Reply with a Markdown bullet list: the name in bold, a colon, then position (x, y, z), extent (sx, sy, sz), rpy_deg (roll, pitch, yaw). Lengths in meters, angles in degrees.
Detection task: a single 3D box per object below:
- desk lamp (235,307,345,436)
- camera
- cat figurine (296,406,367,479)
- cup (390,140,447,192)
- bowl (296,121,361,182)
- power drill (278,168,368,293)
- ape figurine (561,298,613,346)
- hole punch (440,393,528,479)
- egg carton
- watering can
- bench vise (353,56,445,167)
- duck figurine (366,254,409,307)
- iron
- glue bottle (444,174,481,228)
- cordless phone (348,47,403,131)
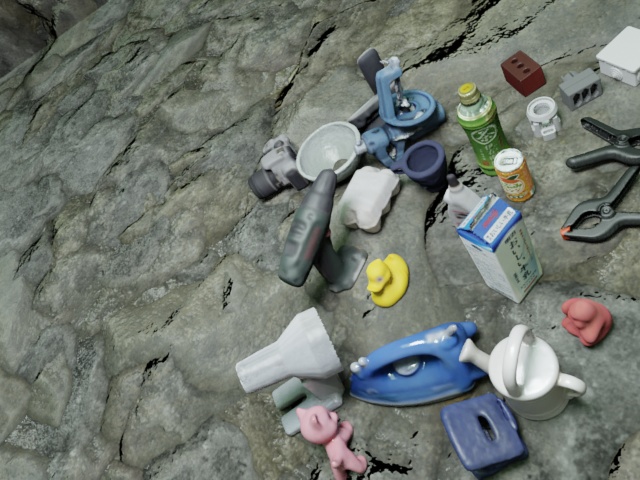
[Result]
- **desk lamp**: position (-0.036, 0.233, 1.005), extent (0.203, 0.214, 0.117), rpy_deg (-36, 48, 7)
- **camera**: position (-0.115, -0.175, 1.402), extent (0.136, 0.101, 0.143), rpy_deg (-32, 49, 11)
- **cat figurine**: position (0.012, 0.336, 0.971), extent (0.067, 0.118, 0.127), rpy_deg (-36, 48, 7)
- **cup**: position (0.211, -0.139, 1.176), extent (0.117, 0.095, 0.091), rpy_deg (-11, 55, 26)
- **bowl**: position (0.033, -0.190, 1.336), extent (0.167, 0.075, 0.167), rpy_deg (-16, 53, 23)
- **power drill**: position (0.010, 0.004, 1.131), extent (0.075, 0.209, 0.230), rpy_deg (14, 69, 38)
- **ape figurine**: position (0.408, 0.119, 0.883), extent (0.076, 0.092, 0.078), rpy_deg (-14, 54, 24)
- **hole punch**: position (0.248, 0.291, 0.870), extent (0.101, 0.091, 0.108), rpy_deg (-31, 49, 11)
- **egg carton**: position (0.105, -0.089, 1.227), extent (0.107, 0.070, 0.150), rpy_deg (14, 69, 38)
- **watering can**: position (0.291, 0.191, 0.840), extent (0.172, 0.195, 0.101), rpy_deg (-12, 55, 26)
- **bench vise**: position (0.156, -0.264, 1.209), extent (0.121, 0.220, 0.207), rpy_deg (33, 81, 42)
- **duck figurine**: position (0.122, 0.067, 1.102), extent (0.077, 0.086, 0.105), rpy_deg (11, 67, 37)
- **iron**: position (0.140, 0.206, 0.961), extent (0.258, 0.142, 0.118), rpy_deg (-23, 51, 18)
- **glue bottle**: position (0.261, -0.069, 1.045), extent (0.077, 0.174, 0.037), rpy_deg (7, 65, 35)
- **cordless phone**: position (0.108, -0.342, 1.315), extent (0.147, 0.186, 0.094), rpy_deg (-43, 47, 1)
